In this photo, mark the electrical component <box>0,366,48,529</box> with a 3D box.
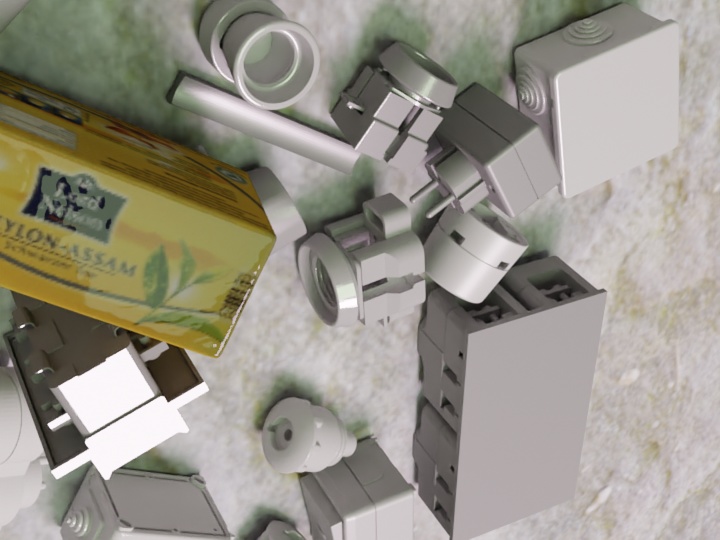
[{"bbox_3d":[-0.201,0.114,0.590,0.074,0.052,0.138,5,118,-51],"label":"electrical component"}]

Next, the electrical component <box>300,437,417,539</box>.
[{"bbox_3d":[-0.002,0.176,0.744,0.061,0.061,0.096,-16,127,-21],"label":"electrical component"}]

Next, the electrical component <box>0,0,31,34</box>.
[{"bbox_3d":[-0.155,-0.133,0.459,0.081,0.043,0.043,-46,132,4],"label":"electrical component"}]

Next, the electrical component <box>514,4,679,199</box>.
[{"bbox_3d":[0.144,-0.105,0.655,0.100,0.048,0.099,-25,129,-15],"label":"electrical component"}]

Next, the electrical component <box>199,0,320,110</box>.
[{"bbox_3d":[-0.051,-0.110,0.530,0.045,0.055,0.045,-15,126,-22],"label":"electrical component"}]

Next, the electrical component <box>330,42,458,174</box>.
[{"bbox_3d":[0.021,-0.091,0.593,0.066,0.048,0.055,19,116,-38],"label":"electrical component"}]

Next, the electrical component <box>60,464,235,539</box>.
[{"bbox_3d":[-0.137,0.163,0.654,0.096,0.061,0.061,16,110,-37],"label":"electrical component"}]

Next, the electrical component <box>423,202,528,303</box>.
[{"bbox_3d":[0.068,-0.012,0.668,0.055,0.055,0.047,20,112,-38],"label":"electrical component"}]

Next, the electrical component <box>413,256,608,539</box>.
[{"bbox_3d":[0.099,0.089,0.748,0.105,0.060,0.186,-15,126,-22],"label":"electrical component"}]

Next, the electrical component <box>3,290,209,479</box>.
[{"bbox_3d":[-0.135,0.036,0.531,0.079,0.121,0.063,-30,128,-11],"label":"electrical component"}]

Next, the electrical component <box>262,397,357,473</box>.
[{"bbox_3d":[-0.029,0.109,0.696,0.062,0.048,0.048,18,110,-45],"label":"electrical component"}]

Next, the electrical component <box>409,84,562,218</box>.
[{"bbox_3d":[0.064,-0.059,0.626,0.077,0.065,0.047,-38,132,-4],"label":"electrical component"}]

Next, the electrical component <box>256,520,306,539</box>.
[{"bbox_3d":[-0.064,0.207,0.740,0.062,0.048,0.048,-42,132,9],"label":"electrical component"}]

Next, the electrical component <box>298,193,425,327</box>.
[{"bbox_3d":[0.000,0.000,0.632,0.057,0.058,0.078,-21,129,-22],"label":"electrical component"}]

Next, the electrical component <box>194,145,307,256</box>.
[{"bbox_3d":[-0.078,-0.031,0.574,0.077,0.043,0.079,-32,130,-9],"label":"electrical component"}]
